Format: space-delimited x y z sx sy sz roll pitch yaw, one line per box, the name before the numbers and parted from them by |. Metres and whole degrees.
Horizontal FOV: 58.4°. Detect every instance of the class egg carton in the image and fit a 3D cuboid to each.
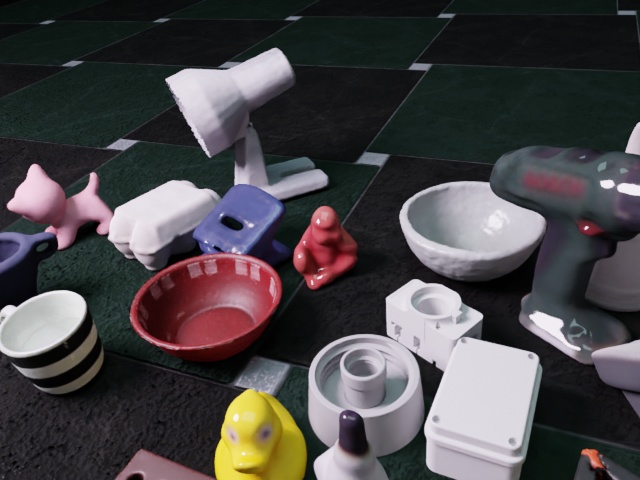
egg carton | -0.206 -0.025 0.782 0.107 0.069 0.151 21 42 34

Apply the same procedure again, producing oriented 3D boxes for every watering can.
watering can | 0.315 -0.029 0.597 0.173 0.194 0.101 -5 34 1

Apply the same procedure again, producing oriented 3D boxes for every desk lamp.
desk lamp | -0.104 -0.163 0.845 0.203 0.214 0.117 -18 35 -18

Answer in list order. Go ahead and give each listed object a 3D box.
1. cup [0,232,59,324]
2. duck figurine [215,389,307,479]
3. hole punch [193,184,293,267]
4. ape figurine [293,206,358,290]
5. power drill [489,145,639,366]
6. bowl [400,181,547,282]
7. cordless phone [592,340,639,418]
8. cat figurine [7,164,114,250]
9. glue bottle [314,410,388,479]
cup | -0.359 0.046 0.676 0.118 0.095 0.091 -28 40 -30
duck figurine | -0.052 0.159 0.468 0.077 0.086 0.104 -5 34 2
hole punch | -0.099 -0.008 0.722 0.108 0.091 0.101 25 45 38
ape figurine | 0.006 0.002 0.689 0.077 0.092 0.076 0 34 9
power drill | 0.257 0.009 0.536 0.076 0.209 0.228 -25 38 -26
bowl | 0.179 -0.001 0.684 0.167 0.075 0.167 -4 34 3
cordless phone | 0.318 0.060 0.472 0.147 0.185 0.094 -11 34 -7
cat figurine | -0.365 -0.053 0.806 0.128 0.118 0.067 -25 38 -26
glue bottle | 0.024 0.167 0.365 0.037 0.173 0.077 -28 39 -29
